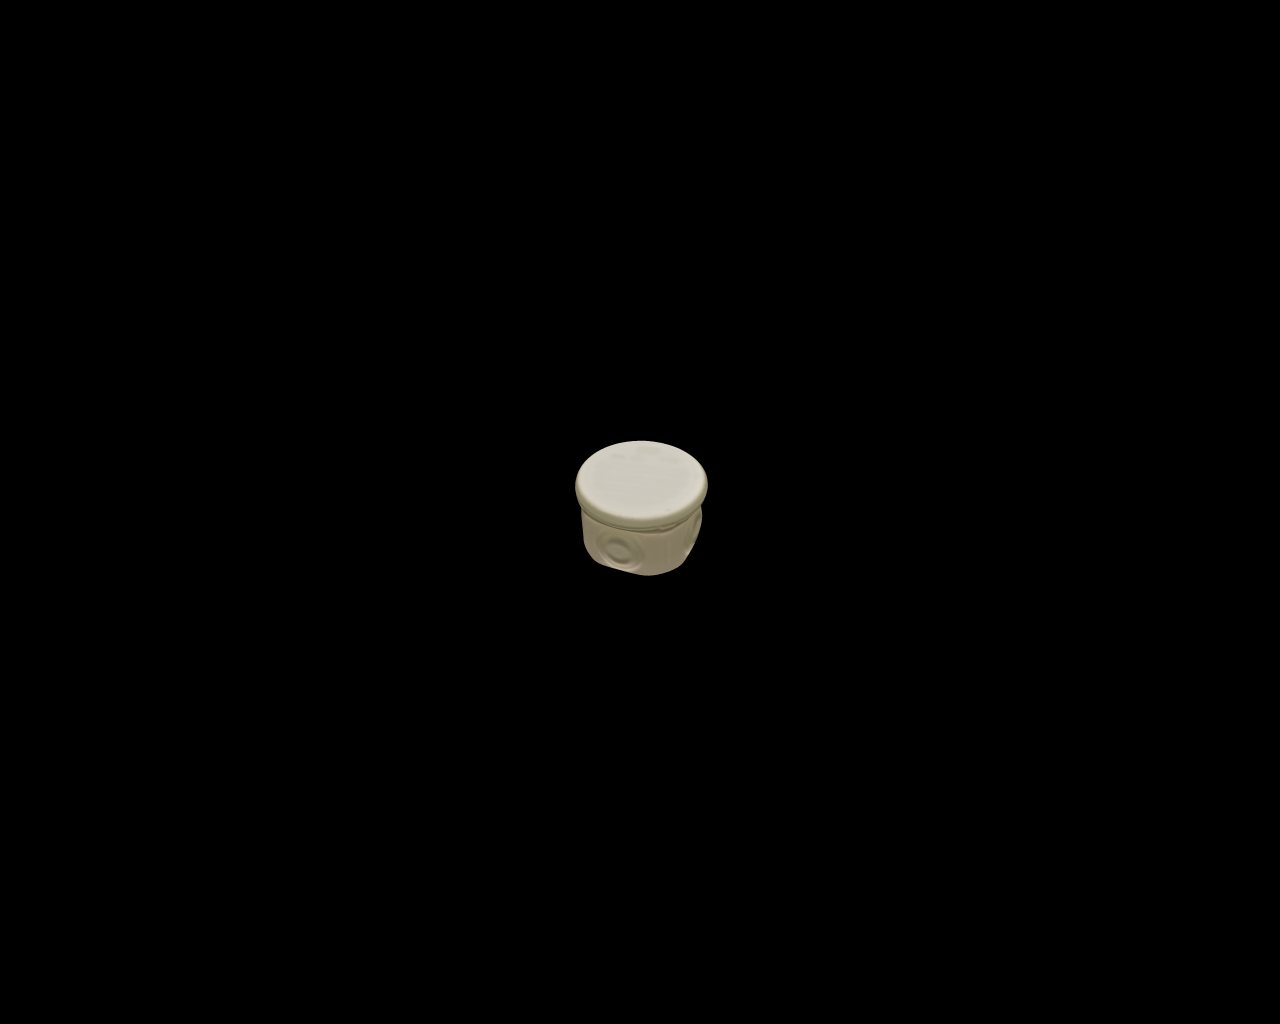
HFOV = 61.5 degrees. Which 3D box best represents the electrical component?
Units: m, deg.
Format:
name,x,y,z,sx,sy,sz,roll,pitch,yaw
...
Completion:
name,x,y,z,sx,sy,sz,roll,pitch,yaw
electrical component,0.001,-0.003,0.650,0.080,0.050,0.080,0,40,0
